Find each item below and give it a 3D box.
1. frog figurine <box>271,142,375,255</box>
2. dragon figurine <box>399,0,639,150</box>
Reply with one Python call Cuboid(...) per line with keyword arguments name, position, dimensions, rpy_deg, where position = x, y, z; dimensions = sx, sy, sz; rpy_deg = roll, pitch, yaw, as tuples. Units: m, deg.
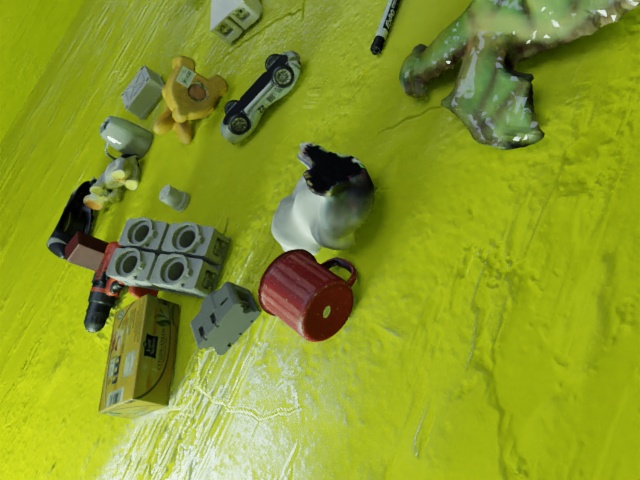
Cuboid(name="frog figurine", position=(0.002, -0.034, 0.677), dimensions=(0.140, 0.123, 0.156), rpy_deg=(55, 143, 38))
Cuboid(name="dragon figurine", position=(0.239, -0.215, 0.565), dimensions=(0.413, 0.122, 0.242), rpy_deg=(22, 100, 50))
